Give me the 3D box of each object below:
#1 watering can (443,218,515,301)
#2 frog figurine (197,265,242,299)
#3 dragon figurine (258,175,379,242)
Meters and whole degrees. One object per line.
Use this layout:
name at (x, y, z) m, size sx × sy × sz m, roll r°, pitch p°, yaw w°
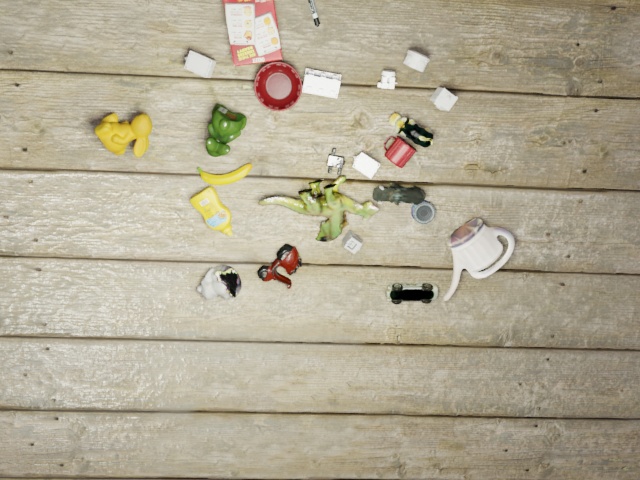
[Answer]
watering can at (0.551, 0.062, 1.908) m, size 0.346 × 0.105 × 0.222 m, roll -39°, pitch 104°, yaw 9°
frog figurine at (-0.375, 0.167, 1.922) m, size 0.136 × 0.125 × 0.157 m, roll 42°, pitch 138°, yaw -22°
dragon figurine at (0.006, -0.093, 1.848) m, size 0.410 × 0.124 × 0.238 m, roll -13°, pitch 115°, yaw 3°
